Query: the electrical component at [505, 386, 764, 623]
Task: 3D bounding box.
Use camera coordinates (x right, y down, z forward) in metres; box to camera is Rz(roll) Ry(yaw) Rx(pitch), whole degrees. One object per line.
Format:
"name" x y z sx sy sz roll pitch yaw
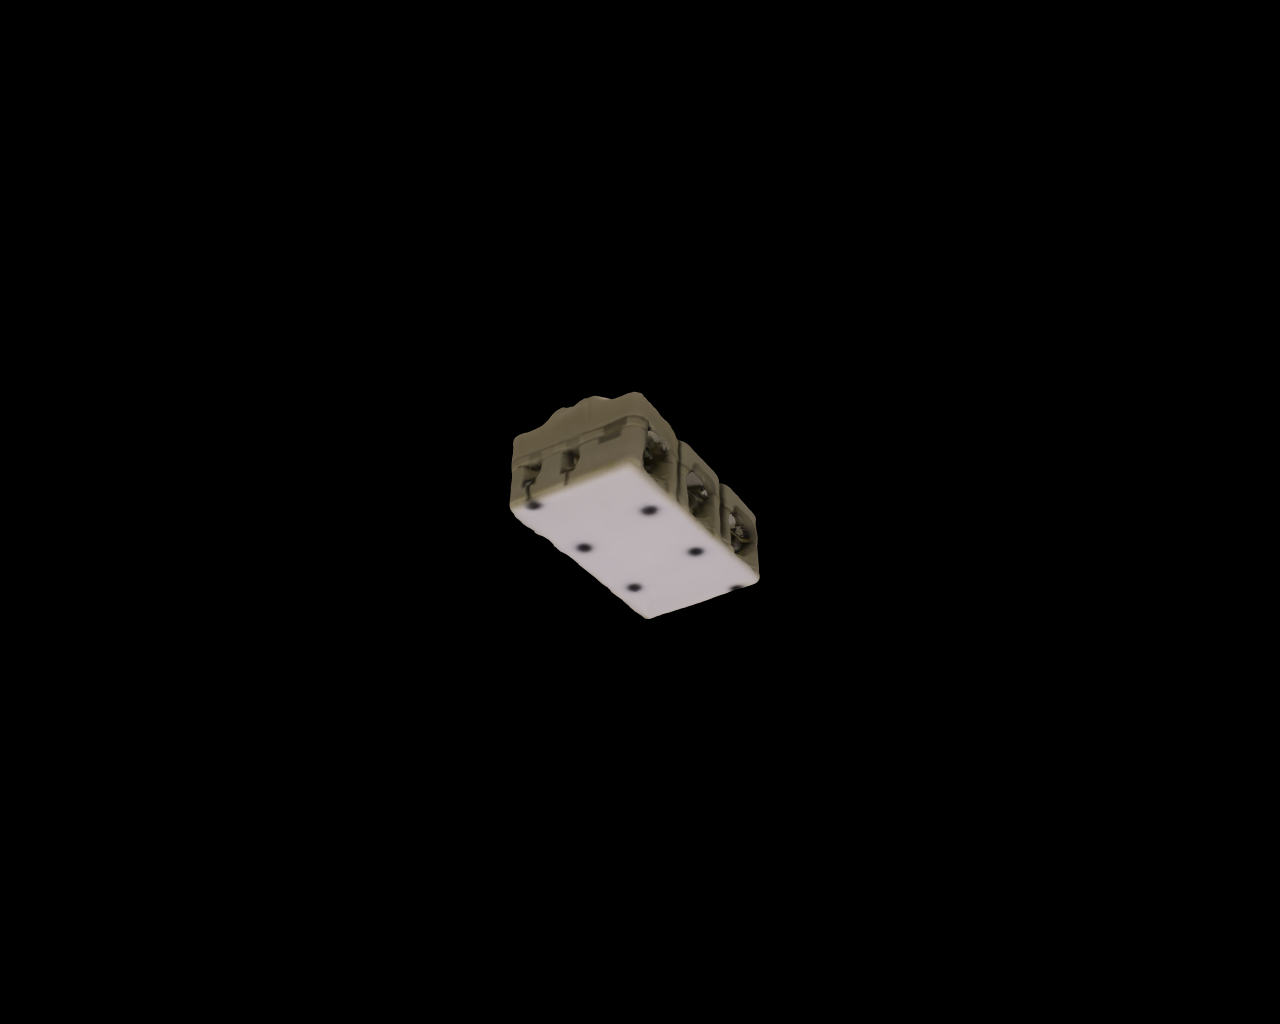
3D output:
"electrical component" 0.001 -0.003 0.650 0.089 0.062 0.150 -20 -40 25
